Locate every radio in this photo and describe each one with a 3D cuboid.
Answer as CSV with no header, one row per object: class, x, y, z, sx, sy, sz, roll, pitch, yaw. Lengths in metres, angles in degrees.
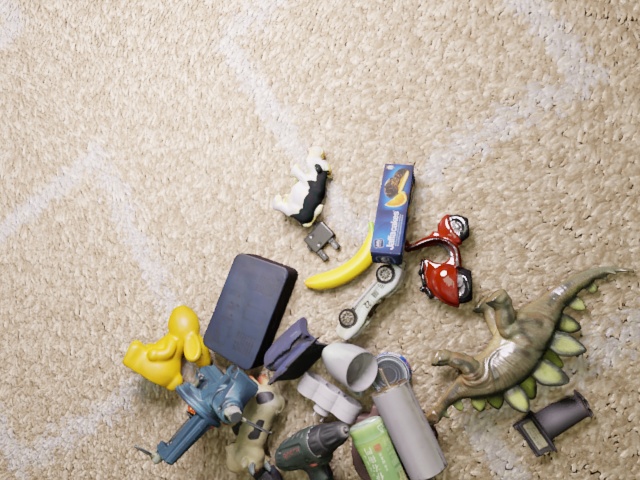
radio,-0.150,0.147,1.153,0.131,0.073,0.229,22,90,16

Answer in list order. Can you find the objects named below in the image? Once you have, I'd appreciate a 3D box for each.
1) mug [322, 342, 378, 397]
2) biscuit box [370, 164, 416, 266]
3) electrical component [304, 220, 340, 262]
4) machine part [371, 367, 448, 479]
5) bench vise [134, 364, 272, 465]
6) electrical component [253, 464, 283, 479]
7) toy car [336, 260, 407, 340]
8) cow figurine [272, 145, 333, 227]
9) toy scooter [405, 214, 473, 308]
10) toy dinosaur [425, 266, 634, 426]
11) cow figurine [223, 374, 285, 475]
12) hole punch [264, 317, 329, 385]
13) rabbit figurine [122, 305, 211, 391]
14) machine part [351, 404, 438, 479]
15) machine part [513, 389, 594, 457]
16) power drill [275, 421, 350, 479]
mug,0.056,0.255,1.079,0.081,0.107,0.109,-30,116,-26
biscuit box,0.145,-0.051,1.060,0.063,0.059,0.202,5,66,15
electrical component,-0.002,-0.003,1.150,0.063,0.021,0.094,-45,77,8
machine part,0.164,0.348,0.992,0.079,0.079,0.243,-28,80,11
bench vise,-0.233,0.348,1.053,0.240,0.128,0.224,-47,36,-14
electrical component,-0.118,0.511,1.129,0.075,0.047,0.119,-44,78,8
toy car,0.107,0.119,1.085,0.056,0.073,0.201,42,97,17
cow figurine,-0.019,-0.114,1.136,0.098,0.068,0.167,31,89,19
toy scooter,0.229,0.042,1.058,0.135,0.075,0.183,-4,82,15
toy dinosaur,0.372,0.186,0.999,0.198,0.105,0.471,43,93,7
cow figurine,-0.136,0.393,1.114,0.127,0.085,0.195,30,93,36
hole punch,-0.058,0.222,1.105,0.142,0.115,0.092,-42,69,8
rabbit figurine,-0.319,0.228,1.173,0.163,0.121,0.173,21,72,22
machine part,0.148,0.405,1.062,0.180,0.056,0.179,-1,86,16
machine part,0.439,0.338,0.999,0.139,0.039,0.084,-40,69,11
power drill,0.016,0.458,1.041,0.232,0.086,0.207,-30,93,44
